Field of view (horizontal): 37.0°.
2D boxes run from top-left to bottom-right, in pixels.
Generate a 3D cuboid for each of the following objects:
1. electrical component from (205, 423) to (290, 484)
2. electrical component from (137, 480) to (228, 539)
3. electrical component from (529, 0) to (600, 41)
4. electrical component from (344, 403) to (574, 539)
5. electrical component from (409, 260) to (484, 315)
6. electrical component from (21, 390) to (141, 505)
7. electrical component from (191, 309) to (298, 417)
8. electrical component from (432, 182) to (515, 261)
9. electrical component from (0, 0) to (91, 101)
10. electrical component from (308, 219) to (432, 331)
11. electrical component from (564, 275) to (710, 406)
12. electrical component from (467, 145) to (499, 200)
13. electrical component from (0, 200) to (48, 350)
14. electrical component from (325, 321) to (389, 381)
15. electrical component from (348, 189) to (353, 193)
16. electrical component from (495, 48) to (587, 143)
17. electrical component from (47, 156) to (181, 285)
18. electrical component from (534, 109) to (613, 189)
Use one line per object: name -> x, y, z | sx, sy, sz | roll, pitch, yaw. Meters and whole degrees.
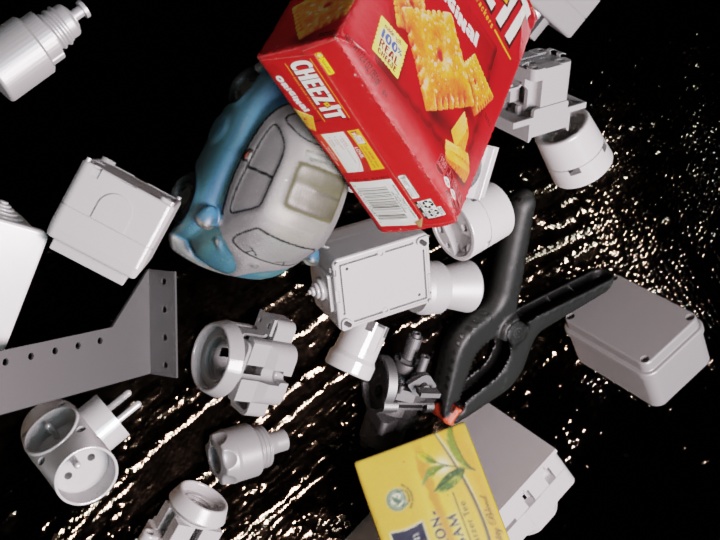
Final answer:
electrical component -> -0.086, 0.140, 0.842 | 0.062, 0.043, 0.043 | -12, 116, -31
electrical component -> -0.133, 0.197, 0.832 | 0.066, 0.048, 0.055 | 22, 103, -38
electrical component -> 0.134, -0.206, 0.844 | 0.066, 0.047, 0.076 | 29, 106, -38
electrical component -> 0.088, 0.217, 0.951 | 0.186, 0.105, 0.060 | -45, 127, -10
electrical component -> 0.068, 0.014, 0.891 | 0.055, 0.045, 0.045 | -2, 110, -33
electrical component -> -0.186, 0.112, 0.740 | 0.079, 0.077, 0.044 | -39, 126, -15
electrical component -> -0.088, 0.068, 0.801 | 0.057, 0.058, 0.078 | 13, 102, -40
electrical component -> 0.093, -0.042, 0.879 | 0.047, 0.055, 0.055 | -26, 122, -28
electrical component -> -0.198, -0.136, 0.652 | 0.078, 0.040, 0.040 | -40, 126, -14
electrical component -> 0.000, 0.000, 0.833 | 0.096, 0.061, 0.061 | -17, 120, -20
electrical component -> 0.254, 0.062, 0.993 | 0.078, 0.113, 0.057 | -39, 129, -14
electrical component -> 0.063, -0.085, 0.834 | 0.081, 0.064, 0.042 | 7, 105, -35
electrical component -> -0.255, -0.001, 0.665 | 0.100, 0.048, 0.099 | 18, 99, -38
electrical component -> -0.001, 0.061, 0.869 | 0.040, 0.040, 0.046 | 26, 87, -38
electrical component -> 0.003, -0.089, 0.805 | 0.043, 0.043, 0.062 | 5, 105, -35
electrical component -> 0.141, -0.143, 0.870 | 0.081, 0.042, 0.063 | -19, 127, -31
electrical component -> -0.157, -0.032, 0.694 | 0.062, 0.096, 0.061 | 28, 93, -8
electrical component -> 0.180, -0.104, 0.912 | 0.055, 0.055, 0.047 | -43, 123, -12
